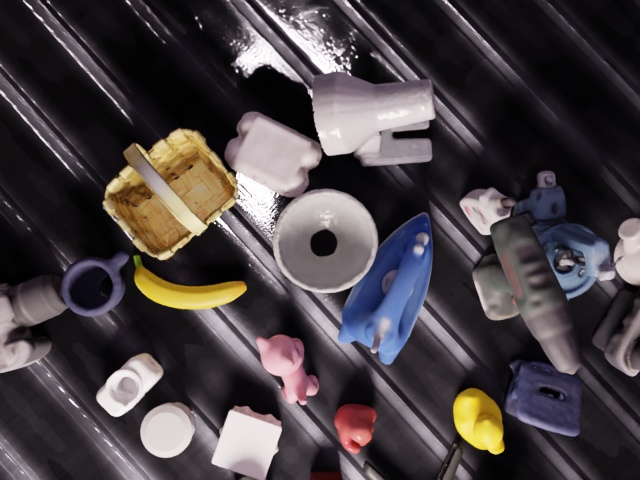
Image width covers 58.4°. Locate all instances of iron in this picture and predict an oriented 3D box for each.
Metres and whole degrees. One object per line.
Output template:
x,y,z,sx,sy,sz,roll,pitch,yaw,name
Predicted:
0.124,0.065,0.901,0.118,0.141,0.258,25,85,1,iron

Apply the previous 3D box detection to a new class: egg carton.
-0.078,-0.140,0.947,0.150,0.069,0.107,26,86,1,egg carton

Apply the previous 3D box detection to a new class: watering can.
0.545,0.022,0.887,0.173,0.194,0.101,4,85,-1,watering can

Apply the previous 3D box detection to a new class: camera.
-0.469,0.121,0.903,0.137,0.101,0.143,-23,86,-3,camera

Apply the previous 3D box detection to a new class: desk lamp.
0.088,-0.188,0.883,0.203,0.213,0.118,-5,86,-1,desk lamp

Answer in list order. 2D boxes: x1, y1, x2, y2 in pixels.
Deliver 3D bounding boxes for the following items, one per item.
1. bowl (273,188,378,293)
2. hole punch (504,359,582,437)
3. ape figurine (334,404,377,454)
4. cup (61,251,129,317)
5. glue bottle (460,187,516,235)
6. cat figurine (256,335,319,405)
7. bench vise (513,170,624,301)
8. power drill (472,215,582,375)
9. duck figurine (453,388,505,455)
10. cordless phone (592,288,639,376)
0.009,0.003,0.936,0.167,0.074,0.167,0,86,-1,bowl
0.360,0.250,0.917,0.108,0.091,0.101,17,85,0,hole punch
0.060,0.299,0.906,0.078,0.092,0.076,-42,87,-4,ape figurine
-0.340,0.064,0.913,0.091,0.095,0.118,42,86,2,cup
0.271,-0.051,0.897,0.037,0.173,0.078,-39,87,-4,glue bottle
-0.050,0.200,0.898,0.067,0.117,0.128,-25,86,-3,cat figurine
0.362,0.000,0.872,0.121,0.219,0.207,-28,87,-3,bench vise
0.307,0.079,0.870,0.075,0.208,0.230,-19,86,-2,power drill
0.261,0.292,0.914,0.077,0.086,0.104,-24,86,-3,duck figurine
0.520,0.143,0.882,0.094,0.185,0.148,27,86,1,cordless phone
